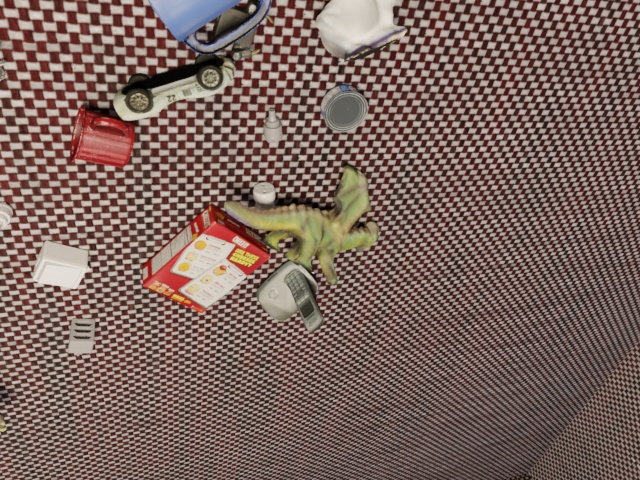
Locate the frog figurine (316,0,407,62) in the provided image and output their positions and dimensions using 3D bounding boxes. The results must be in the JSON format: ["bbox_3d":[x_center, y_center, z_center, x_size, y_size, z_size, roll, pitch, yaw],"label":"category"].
[{"bbox_3d":[0.054,-0.377,0.830,0.137,0.124,0.158,-23,98,11],"label":"frog figurine"}]

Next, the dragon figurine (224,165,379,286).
[{"bbox_3d":[0.003,-0.054,1.079,0.244,0.123,0.404,-54,137,-6],"label":"dragon figurine"}]
